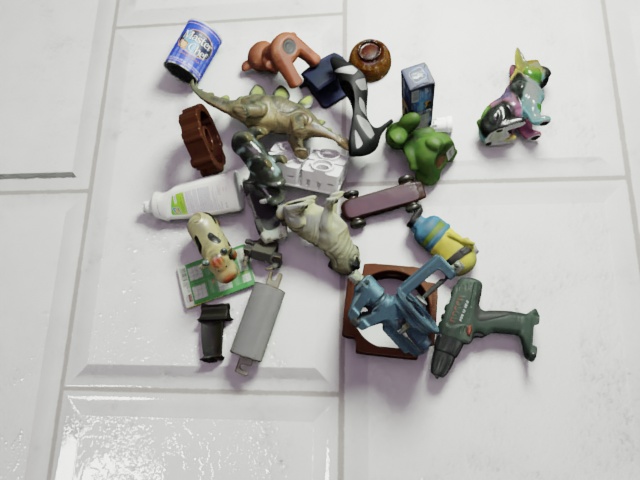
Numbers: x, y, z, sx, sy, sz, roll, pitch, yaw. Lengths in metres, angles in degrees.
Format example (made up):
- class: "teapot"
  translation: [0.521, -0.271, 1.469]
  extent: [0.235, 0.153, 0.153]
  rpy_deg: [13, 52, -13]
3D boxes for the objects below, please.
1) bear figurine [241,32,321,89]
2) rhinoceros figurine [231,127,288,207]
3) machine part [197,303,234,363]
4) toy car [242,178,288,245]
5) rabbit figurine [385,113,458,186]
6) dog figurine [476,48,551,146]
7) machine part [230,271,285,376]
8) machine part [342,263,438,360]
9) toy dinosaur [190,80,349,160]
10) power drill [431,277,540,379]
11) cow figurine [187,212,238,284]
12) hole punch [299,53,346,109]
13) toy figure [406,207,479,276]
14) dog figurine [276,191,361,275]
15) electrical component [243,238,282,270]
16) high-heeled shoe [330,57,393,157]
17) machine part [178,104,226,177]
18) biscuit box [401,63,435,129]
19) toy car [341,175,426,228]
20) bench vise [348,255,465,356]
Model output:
- class: "bear figurine"
  translation: [-0.111, -0.459, 1.385]
  extent: [0.131, 0.196, 0.120]
  rpy_deg: [44, 71, -24]
- class: "rhinoceros figurine"
  translation: [-0.138, -0.165, 1.227]
  extent: [0.112, 0.073, 0.190]
  rpy_deg: [-24, 102, 37]
- class: "machine part"
  translation: [-0.246, 0.215, 1.252]
  extent: [0.084, 0.039, 0.139]
  rpy_deg: [1, 73, 2]
- class: "toy car"
  translation: [-0.135, -0.083, 1.305]
  extent: [0.073, 0.056, 0.202]
  rpy_deg: [-19, 62, -5]
- class: "rabbit figurine"
  translation: [0.217, -0.226, 1.275]
  extent: [0.170, 0.159, 0.121]
  rpy_deg: [34, 90, 30]
- class: "dog figurine"
  translation: [0.463, -0.346, 1.291]
  extent: [0.192, 0.108, 0.219]
  rpy_deg: [-6, 69, 8]
- class: "machine part"
  translation: [-0.142, 0.186, 1.226]
  extent: [0.079, 0.079, 0.243]
  rpy_deg: [17, 78, 11]
- class: "machine part"
  translation: [0.155, 0.159, 1.193]
  extent: [0.201, 0.087, 0.201]
  rpy_deg: [4, 73, 8]
- class: "toy dinosaur"
  translation: [-0.136, -0.307, 1.317]
  extent: [0.472, 0.105, 0.198]
  rpy_deg: [20, 39, 8]
- class: "power drill"
  translation: [0.359, 0.205, 1.164]
  extent: [0.208, 0.086, 0.232]
  rpy_deg: [9, 73, 17]
- class: "cow figurine"
  translation: [-0.247, 0.016, 1.248]
  extent: [0.085, 0.127, 0.195]
  rpy_deg: [-32, 66, -1]
- class: "hole punch"
  translation: [0.019, -0.420, 1.375]
  extent: [0.142, 0.092, 0.116]
  rpy_deg: [-35, 70, 0]
- class: "toy figure"
  translation: [0.277, 0.006, 1.225]
  extent: [0.180, 0.082, 0.089]
  rpy_deg: [36, 100, 8]
- class: "dog figurine"
  translation: [-0.002, -0.003, 1.237]
  extent: [0.173, 0.121, 0.190]
  rpy_deg: [-4, 104, 25]
- class: "electrical component"
  translation: [-0.137, 0.035, 1.278]
  extent: [0.102, 0.078, 0.045]
  rpy_deg: [10, 117, 3]
- class: "high-heeled shoe"
  translation: [0.063, -0.311, 1.269]
  extent: [0.145, 0.086, 0.249]
  rpy_deg: [-37, 79, -15]
- class: "machine part"
  translation: [-0.288, -0.244, 1.317]
  extent: [0.056, 0.179, 0.179]
  rpy_deg: [-16, 73, 6]
- class: "biscuit box"
  translation: [0.228, -0.330, 1.261]
  extent: [0.059, 0.202, 0.063]
  rpy_deg: [-19, 72, 3]
- class: "toy car"
  translation: [0.150, -0.091, 1.281]
  extent: [0.202, 0.053, 0.089]
  rpy_deg: [-16, 78, 7]
- class: "bench vise"
  translation: [0.179, 0.108, 1.087]
  extent: [0.240, 0.129, 0.224]
  rpy_deg: [-43, 81, 12]
